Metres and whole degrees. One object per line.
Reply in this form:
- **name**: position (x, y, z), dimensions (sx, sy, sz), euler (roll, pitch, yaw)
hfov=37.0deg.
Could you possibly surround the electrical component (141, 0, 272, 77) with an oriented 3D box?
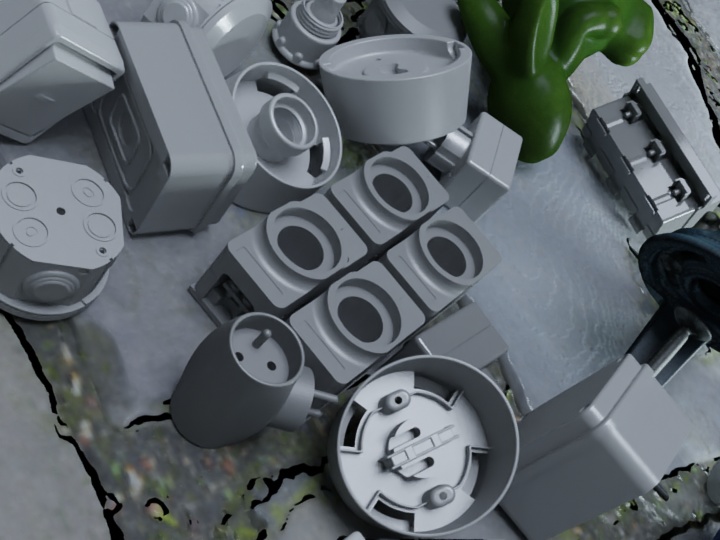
- **electrical component**: position (-0.101, -0.163, 0.714), dimensions (0.051, 0.080, 0.080), euler (45, 43, 7)

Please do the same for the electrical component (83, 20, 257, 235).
- **electrical component**: position (-0.116, -0.086, 0.645), dimensions (0.057, 0.078, 0.113), euler (-8, 64, -37)

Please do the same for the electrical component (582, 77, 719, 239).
- **electrical component**: position (0.247, -0.091, 0.922), dimensions (0.063, 0.078, 0.121), euler (-22, 70, -13)

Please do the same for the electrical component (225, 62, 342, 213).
- **electrical component**: position (-0.063, -0.087, 0.713), dimensions (0.099, 0.064, 0.099), euler (20, 58, -36)

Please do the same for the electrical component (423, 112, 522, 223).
- **electrical component**: position (0.074, -0.087, 0.809), dimensions (0.077, 0.047, 0.065), euler (32, 45, -12)

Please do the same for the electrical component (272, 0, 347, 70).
- **electrical component**: position (-0.032, -0.182, 0.790), dimensions (0.048, 0.062, 0.048), euler (20, 49, -24)

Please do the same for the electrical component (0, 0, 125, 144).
- **electrical component**: position (-0.190, -0.113, 0.605), dimensions (0.062, 0.096, 0.061), euler (23, 39, -63)

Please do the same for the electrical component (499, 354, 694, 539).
- **electrical component**: position (0.136, 0.109, 0.659), dimensions (0.057, 0.113, 0.078), euler (50, 44, 2)

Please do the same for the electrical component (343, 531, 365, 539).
- **electrical component**: position (-0.011, 0.190, 0.537), dimensions (0.076, 0.047, 0.083), euler (-28, 77, -46)

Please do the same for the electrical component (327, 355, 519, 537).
- **electrical component**: position (0.032, 0.101, 0.610), dimensions (0.099, 0.064, 0.099), euler (5, 73, -16)

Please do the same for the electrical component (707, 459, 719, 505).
- **electrical component**: position (0.291, 0.164, 0.785), dimensions (0.078, 0.040, 0.040), euler (27, 46, -18)

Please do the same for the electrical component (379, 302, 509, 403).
- **electrical component**: position (0.064, 0.072, 0.682), dimensions (0.066, 0.047, 0.076), euler (-27, 77, -45)

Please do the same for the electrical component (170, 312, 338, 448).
- **electrical component**: position (-0.051, 0.065, 0.580), dimensions (0.079, 0.077, 0.043), euler (19, 49, -25)

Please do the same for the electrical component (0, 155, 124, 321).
- **electrical component**: position (-0.168, -0.018, 0.575), dimensions (0.080, 0.051, 0.080), euler (20, 49, -24)

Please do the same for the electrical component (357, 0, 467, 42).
- **electrical component**: position (0.041, -0.197, 0.864), dimensions (0.080, 0.051, 0.080), euler (20, 49, -24)

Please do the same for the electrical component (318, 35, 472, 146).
- **electrical component**: position (0.026, -0.124, 0.769), dimensions (0.108, 0.060, 0.108), euler (-3, 28, 2)

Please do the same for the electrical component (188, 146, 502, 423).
- **electrical component**: position (0.000, 0.000, 0.679), dimensions (0.105, 0.060, 0.186), euler (50, 44, 6)
